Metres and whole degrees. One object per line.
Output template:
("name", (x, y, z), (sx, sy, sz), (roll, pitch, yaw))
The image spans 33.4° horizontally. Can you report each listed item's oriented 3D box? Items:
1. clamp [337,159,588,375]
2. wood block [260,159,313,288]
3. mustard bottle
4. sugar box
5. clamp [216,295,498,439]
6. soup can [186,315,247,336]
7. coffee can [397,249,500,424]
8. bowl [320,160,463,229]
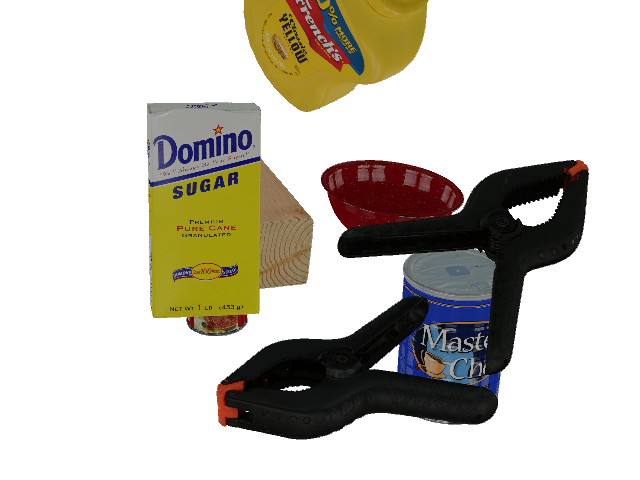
("clamp", (0.142, 0.006, 0.821), (0.209, 0.036, 0.165), (-28, 56, -22))
("wood block", (-0.090, -0.027, 1.343), (0.090, 0.090, 0.206), (-6, 28, -22))
("mustard bottle", (0.016, -0.142, 0.663), (0.058, 0.096, 0.192), (-27, 8, -23))
("sugar box", (-0.097, -0.026, 0.893), (0.093, 0.176, 0.048), (-2, 16, -12))
("clamp", (0.016, 0.082, 0.688), (0.171, 0.039, 0.120), (-3, 27, -9))
("soup can", (-0.114, 0.044, 1.168), (0.068, 0.102, 0.068), (1, 25, -1))
("coffee can", (0.127, 0.090, 1.028), (0.103, 0.140, 0.103), (1, 25, -1))
("bowl", (0.077, -0.037, 1.202), (0.162, 0.055, 0.162), (6, 25, -3))
